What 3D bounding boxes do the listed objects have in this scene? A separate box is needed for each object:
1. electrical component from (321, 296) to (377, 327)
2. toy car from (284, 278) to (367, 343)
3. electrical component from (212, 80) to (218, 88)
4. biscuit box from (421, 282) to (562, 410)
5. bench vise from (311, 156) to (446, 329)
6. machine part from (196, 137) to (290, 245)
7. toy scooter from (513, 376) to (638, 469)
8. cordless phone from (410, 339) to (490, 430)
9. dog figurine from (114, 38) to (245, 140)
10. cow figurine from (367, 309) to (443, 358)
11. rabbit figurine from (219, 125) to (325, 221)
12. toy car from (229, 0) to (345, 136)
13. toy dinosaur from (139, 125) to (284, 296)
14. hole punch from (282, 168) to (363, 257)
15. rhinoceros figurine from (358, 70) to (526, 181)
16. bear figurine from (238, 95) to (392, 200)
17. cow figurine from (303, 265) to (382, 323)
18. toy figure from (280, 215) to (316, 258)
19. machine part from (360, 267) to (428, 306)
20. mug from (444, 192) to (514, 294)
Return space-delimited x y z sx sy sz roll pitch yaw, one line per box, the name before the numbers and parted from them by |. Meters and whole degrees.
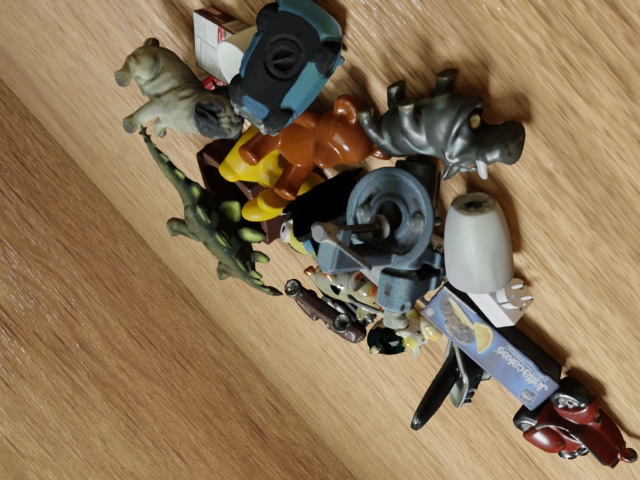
electrical component | 0.057 0.150 1.159 0.115 0.058 0.134 45 157 4
toy car | 0.006 0.141 1.064 0.202 0.053 0.089 30 177 33
electrical component | -0.132 -0.237 0.884 0.102 0.045 0.078 22 145 48
biscuit box | 0.243 0.142 0.762 0.203 0.063 0.059 41 116 13
bench vise | 0.069 0.008 0.641 0.129 0.240 0.223 28 110 34
machine part | -0.146 -0.102 1.080 0.202 0.087 0.200 41 157 22
toy scooter | 0.368 0.275 0.774 0.135 0.075 0.183 40 152 16
cordless phone | 0.205 0.248 0.879 0.089 0.184 0.146 32 153 24
dog figurine | -0.205 -0.240 0.843 0.191 0.121 0.172 -1 105 23
cow figurine | 0.147 0.174 0.981 0.068 0.098 0.167 57 158 -4
rabbit figurine | -0.066 -0.106 0.876 0.173 0.162 0.122 36 149 -16
toy car | -0.034 -0.209 0.663 0.109 0.161 0.103 36 -160 10
toy dinosaur | -0.214 -0.034 1.079 0.199 0.105 0.470 0 137 53
hole punch | 0.024 -0.030 0.802 0.092 0.142 0.116 49 -161 -35
rhinoceros figurine | 0.125 -0.115 0.576 0.191 0.073 0.112 18 142 51
bear figurine | -0.005 -0.124 0.737 0.120 0.132 0.196 45 168 -32
cow figurine | 0.056 0.087 1.018 0.127 0.085 0.195 51 161 -13
toy figure | -0.004 0.000 0.995 0.180 0.082 0.089 17 141 48
machine part | 0.090 0.022 0.858 0.243 0.079 0.079 43 157 13
mug | 0.187 -0.008 0.651 0.110 0.081 0.107 -105 1 -55
